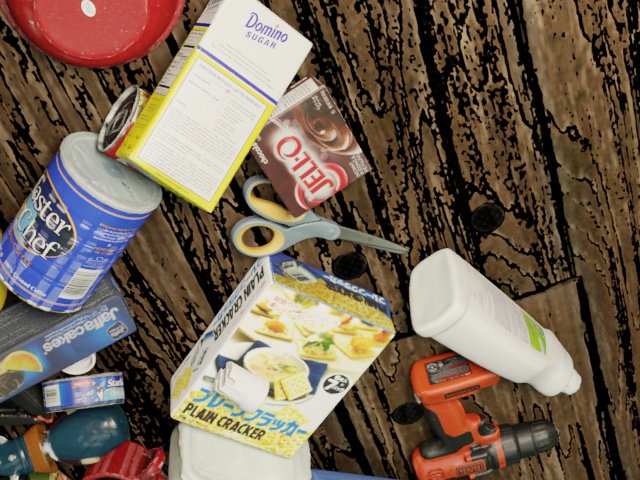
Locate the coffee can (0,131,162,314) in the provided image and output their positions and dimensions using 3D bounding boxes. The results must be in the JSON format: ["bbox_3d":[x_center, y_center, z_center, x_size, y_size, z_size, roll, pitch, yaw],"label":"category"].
[{"bbox_3d":[-0.226,-0.016,0.992,0.102,0.103,0.140,26,118,-27],"label":"coffee can"}]

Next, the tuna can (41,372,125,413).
[{"bbox_3d":[-0.251,0.162,1.134,0.086,0.034,0.086,-8,172,-1],"label":"tuna can"}]

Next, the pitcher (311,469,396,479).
[{"bbox_3d":[0.089,0.355,1.314,0.242,0.145,0.149,14,122,-17],"label":"pitcher"}]

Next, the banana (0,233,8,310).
[{"bbox_3d":[-0.340,0.031,1.047,0.069,0.037,0.198,8,125,-17],"label":"banana"}]

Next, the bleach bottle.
[{"bbox_3d":[0.204,0.111,1.171,0.068,0.102,0.250,-35,125,30],"label":"bleach bottle"}]

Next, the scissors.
[{"bbox_3d":[-0.007,0.001,1.097,0.201,0.016,0.096,32,105,-31],"label":"scissors"}]

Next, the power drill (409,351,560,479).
[{"bbox_3d":[0.189,0.209,1.272,0.184,0.057,0.187,-16,128,1],"label":"power drill"}]

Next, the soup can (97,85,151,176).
[{"bbox_3d":[-0.142,-0.087,0.975,0.102,0.068,0.069,29,116,-28],"label":"soup can"}]

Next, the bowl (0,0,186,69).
[{"bbox_3d":[-0.190,-0.204,0.887,0.162,0.055,0.162,-5,127,-7],"label":"bowl"}]

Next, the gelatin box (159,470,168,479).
[{"bbox_3d":[-0.213,0.319,1.294,0.089,0.030,0.073,-31,125,11],"label":"gelatin box"}]

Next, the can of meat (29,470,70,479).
[{"bbox_3d":[-0.304,0.320,1.233,0.057,0.102,0.084,-32,124,11],"label":"can of meat"}]

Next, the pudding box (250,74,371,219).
[{"bbox_3d":[-0.015,-0.088,1.009,0.090,0.039,0.113,-34,126,-1],"label":"pudding box"}]

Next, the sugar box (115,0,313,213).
[{"bbox_3d":[-0.091,-0.123,0.928,0.093,0.048,0.176,34,83,-30],"label":"sugar box"}]

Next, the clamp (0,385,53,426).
[{"bbox_3d":[-0.387,0.161,1.134,0.209,0.036,0.165,28,128,-33],"label":"clamp"}]

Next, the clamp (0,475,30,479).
[{"bbox_3d":[-0.429,0.288,1.225,0.172,0.039,0.120,-38,111,20],"label":"clamp"}]

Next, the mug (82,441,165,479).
[{"bbox_3d":[-0.220,0.274,1.208,0.117,0.081,0.093,-41,104,17],"label":"mug"}]
